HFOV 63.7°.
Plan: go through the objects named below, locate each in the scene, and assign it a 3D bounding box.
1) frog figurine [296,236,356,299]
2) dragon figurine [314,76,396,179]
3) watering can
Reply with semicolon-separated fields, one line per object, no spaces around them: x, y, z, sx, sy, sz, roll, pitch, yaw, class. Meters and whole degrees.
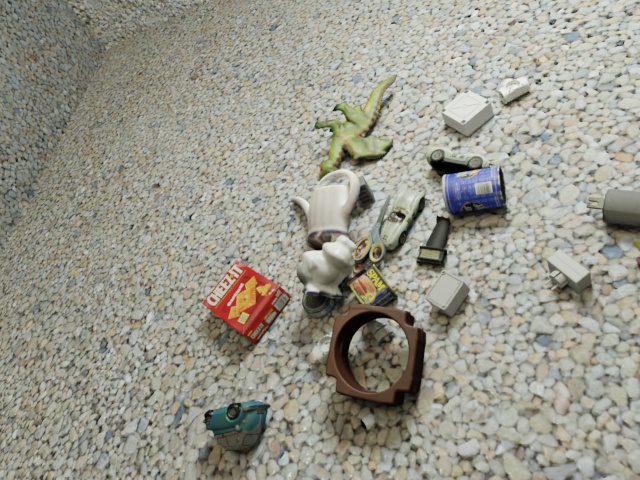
0.018;0.057;1.296;0.124;0.137;0.158;-133;60;-75;frog figurine
0.141;-0.349;1.659;0.410;0.120;0.247;-38;62;1;dragon figurine
0.005;-0.075;1.483;0.344;0.103;0.228;-20;59;55;watering can
